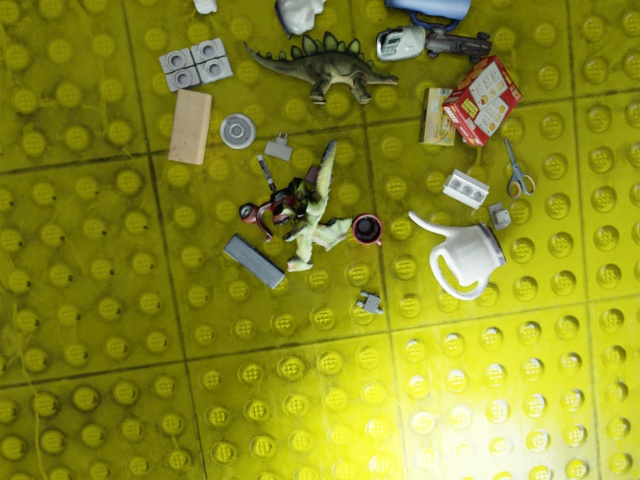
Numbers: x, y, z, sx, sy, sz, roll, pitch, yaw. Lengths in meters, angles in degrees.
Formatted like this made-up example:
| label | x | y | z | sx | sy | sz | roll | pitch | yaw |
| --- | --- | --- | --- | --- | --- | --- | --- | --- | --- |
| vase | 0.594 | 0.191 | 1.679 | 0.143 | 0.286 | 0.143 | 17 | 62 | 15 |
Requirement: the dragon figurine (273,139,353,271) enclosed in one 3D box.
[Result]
| label | x | y | z | sx | sy | sz | roll | pitch | yaw |
| --- | --- | --- | --- | --- | --- | --- | --- | --- | --- |
| dragon figurine | 0.005 | -0.078 | 1.555 | 0.240 | 0.124 | 0.409 | 31 | 95 | -43 |

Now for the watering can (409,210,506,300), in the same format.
| label | x | y | z | sx | sy | sz | roll | pitch | yaw |
| --- | --- | --- | --- | --- | --- | --- | --- | --- | --- |
| watering can | 0.436 | 0.017 | 1.603 | 0.224 | 0.104 | 0.346 | -30 | 98 | 0 |

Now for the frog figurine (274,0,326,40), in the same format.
| label | x | y | z | sx | sy | sz | roll | pitch | yaw |
| --- | --- | --- | --- | --- | --- | --- | --- | --- | --- |
| frog figurine | -0.047 | -0.673 | 1.490 | 0.159 | 0.122 | 0.138 | -22 | 79 | 12 |
